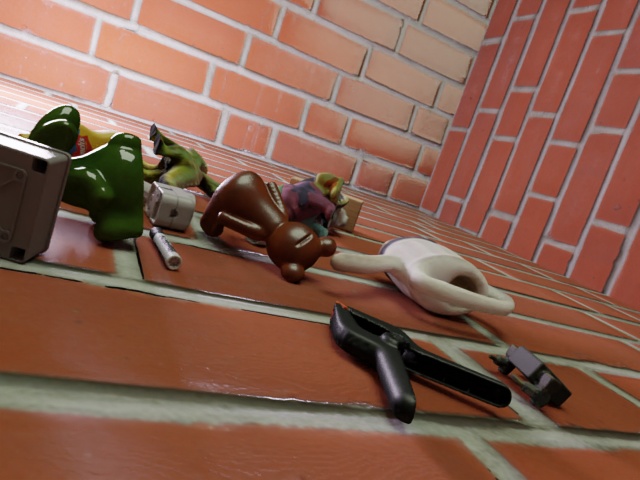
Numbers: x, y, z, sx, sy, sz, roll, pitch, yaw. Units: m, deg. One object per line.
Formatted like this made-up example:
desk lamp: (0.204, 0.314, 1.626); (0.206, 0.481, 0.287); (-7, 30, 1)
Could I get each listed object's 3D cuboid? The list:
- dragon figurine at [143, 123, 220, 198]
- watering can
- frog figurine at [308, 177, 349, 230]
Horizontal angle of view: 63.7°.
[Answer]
dragon figurine: (-0.264, -0.131, 1.107); (0.241, 0.121, 0.417); (23, 15, -34)
watering can: (0.159, 0.051, 0.872); (0.346, 0.103, 0.226); (17, 9, -16)
frog figurine: (0.004, -0.066, 1.301); (0.137, 0.125, 0.156); (12, -28, 4)
